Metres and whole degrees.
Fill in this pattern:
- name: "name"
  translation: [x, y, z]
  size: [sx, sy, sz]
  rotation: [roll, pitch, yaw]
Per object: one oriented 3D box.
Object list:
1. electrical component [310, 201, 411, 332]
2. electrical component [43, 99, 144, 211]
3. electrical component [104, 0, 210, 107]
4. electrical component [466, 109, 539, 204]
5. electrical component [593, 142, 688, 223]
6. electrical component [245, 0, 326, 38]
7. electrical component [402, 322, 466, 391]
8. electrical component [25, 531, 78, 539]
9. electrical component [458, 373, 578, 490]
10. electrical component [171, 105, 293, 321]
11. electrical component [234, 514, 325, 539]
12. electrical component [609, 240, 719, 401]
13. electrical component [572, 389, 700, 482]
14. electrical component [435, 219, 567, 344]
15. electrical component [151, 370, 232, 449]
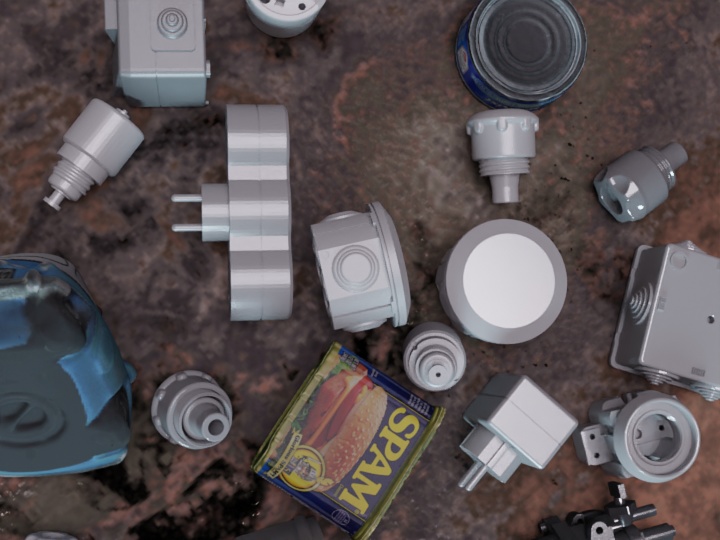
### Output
- name: "electrical component"
  translation: [0.000, 0.000, 0.681]
  size: [0.051, 0.080, 0.080]
  rotation: [-13, 87, -4]
- name: "electrical component"
  translation: [-0.171, -0.072, 0.679]
  size: [0.040, 0.040, 0.078]
  rotation: [37, 81, -4]
- name: "electrical component"
  translation: [-0.125, -0.141, 0.664]
  size: [0.061, 0.096, 0.061]
  rotation: [-2, 86, -9]
- name: "electrical component"
  translation: [0.096, -0.076, 0.720]
  size: [0.048, 0.048, 0.062]
  rotation: [-3, 93, -9]
- name: "electrical component"
  translation: [0.195, -0.064, 0.734]
  size: [0.062, 0.043, 0.043]
  rotation: [-35, 91, -11]
- name: "electrical component"
  translation: [-0.049, -0.182, 0.704]
  size: [0.055, 0.047, 0.055]
  rotation: [1, 85, -9]
- name: "electrical component"
  translation: [0.048, 0.058, 0.687]
  size: [0.040, 0.078, 0.040]
  rotation: [0, 98, 1]
- name: "electrical component"
  translation: [-0.192, 0.193, 0.657]
  size: [0.035, 0.035, 0.061]
  rotation: [8, 86, -8]
- name: "electrical component"
  translation: [0.090, 0.110, 0.692]
  size: [0.047, 0.066, 0.076]
  rotation: [41, 81, -4]
- name: "electrical component"
  translation: [-0.083, -0.037, 0.684]
  size: [0.074, 0.052, 0.138]
  rotation: [-1, 86, -9]
- name: "electrical component"
  translation: [-0.037, 0.212, 0.642]
  size: [0.056, 0.109, 0.108]
  rotation: [-15, 88, -7]
- name: "electrical component"
  translation: [0.227, 0.034, 0.728]
  size: [0.100, 0.048, 0.099]
  rotation: [16, 83, -7]
- name: "electrical component"
  translation: [0.188, 0.109, 0.711]
  size: [0.078, 0.057, 0.058]
  rotation: [-12, 88, -10]
- name: "electrical component"
  translation: [0.091, 0.009, 0.708]
  size: [0.080, 0.051, 0.080]
  rotation: [1, 85, -9]
- name: "electrical component"
  translation: [-0.099, 0.090, 0.663]
  size: [0.048, 0.062, 0.048]
  rotation: [-3, 97, -26]
